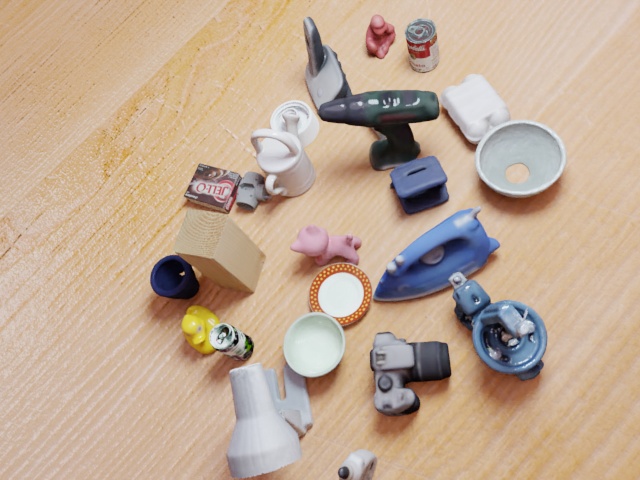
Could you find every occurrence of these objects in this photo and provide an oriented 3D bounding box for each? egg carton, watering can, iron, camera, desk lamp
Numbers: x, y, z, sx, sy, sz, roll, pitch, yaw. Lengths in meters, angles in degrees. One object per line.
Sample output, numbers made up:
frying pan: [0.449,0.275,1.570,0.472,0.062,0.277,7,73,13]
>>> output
egg carton: [0.325,-0.275,1.198,0.107,0.069,0.150,-30,63,2]
watering can: [-0.082,-0.184,1.203,0.100,0.194,0.173,-11,65,12]
iron: [0.200,0.027,1.064,0.258,0.142,0.118,-32,63,1]
camera: [0.162,0.231,1.011,0.136,0.101,0.143,-7,66,13]
desk lamp: [-0.091,0.302,0.988,0.118,0.214,0.203,-16,64,9]

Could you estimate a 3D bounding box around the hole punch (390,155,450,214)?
hole punch: [0.197,-0.121,1.156,0.108,0.091,0.101,-21,64,7]

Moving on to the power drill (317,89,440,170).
power drill: [0.128,-0.226,1.154,0.229,0.209,0.075,-10,65,12]

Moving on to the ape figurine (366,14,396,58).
ape figurine: [0.136,-0.481,1.326,0.078,0.092,0.076,-24,63,5]

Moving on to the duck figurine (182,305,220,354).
duck figurine: [-0.250,0.175,1.159,0.077,0.086,0.104,-29,63,3]

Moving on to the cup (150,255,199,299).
cup: [-0.287,0.077,1.206,0.091,0.095,0.118,32,79,25]

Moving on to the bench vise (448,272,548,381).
bench vise: [0.282,0.137,0.950,0.206,0.220,0.121,31,79,25]

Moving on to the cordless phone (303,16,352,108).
cordless phone: [0.001,-0.389,1.272,0.094,0.185,0.147,-25,63,4]

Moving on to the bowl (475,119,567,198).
bowl: [0.390,-0.147,1.122,0.167,0.075,0.167,-6,66,13]

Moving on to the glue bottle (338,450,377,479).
glue bottle: [0.054,0.381,0.937,0.037,0.173,0.078,18,74,22]

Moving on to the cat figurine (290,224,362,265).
cat figurine: [0.010,0.004,1.140,0.127,0.118,0.067,-3,67,15]
